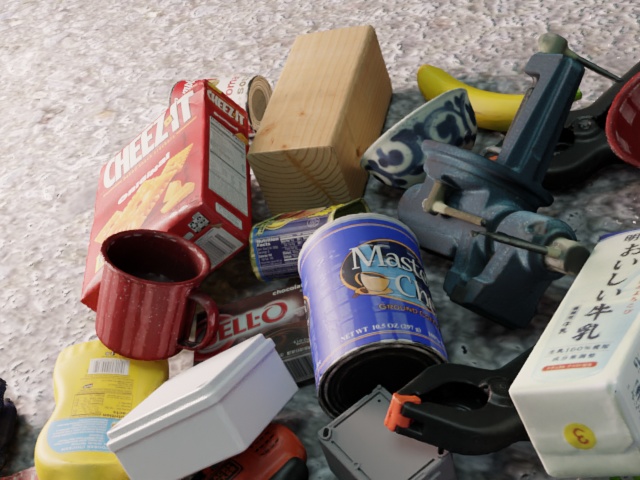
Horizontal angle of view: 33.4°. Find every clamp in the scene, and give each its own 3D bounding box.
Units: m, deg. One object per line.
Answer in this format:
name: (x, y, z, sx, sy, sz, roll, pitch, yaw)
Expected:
clamp: (0.252, -0.088, 0.972, 0.210, 0.036, 0.164, -22, 40, -1)
clamp: (0.132, 0.121, 0.742, 0.171, 0.039, 0.120, -9, 31, -26)

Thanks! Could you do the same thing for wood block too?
wood block: (0.006, -0.121, 1.086, 0.090, 0.091, 0.206, -4, 41, 21)

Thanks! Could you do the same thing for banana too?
banana: (0.163, -0.142, 1.081, 0.198, 0.037, 0.069, 19, 40, 39)

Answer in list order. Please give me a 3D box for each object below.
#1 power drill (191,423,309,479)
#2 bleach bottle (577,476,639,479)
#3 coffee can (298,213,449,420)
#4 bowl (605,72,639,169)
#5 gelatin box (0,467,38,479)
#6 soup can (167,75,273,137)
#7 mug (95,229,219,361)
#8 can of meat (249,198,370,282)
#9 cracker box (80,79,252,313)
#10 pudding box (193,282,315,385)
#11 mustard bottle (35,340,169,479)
power drill: (-0.039, 0.224, 0.730, 0.188, 0.057, 0.184, 24, 57, 42)
bleach bottle: (0.229, 0.153, 0.682, 0.251, 0.068, 0.102, -24, 35, 3)
coffee can: (0.040, 0.062, 0.837, 0.103, 0.103, 0.140, -17, 43, 7)
bowl: (0.321, -0.095, 0.874, 0.162, 0.055, 0.162, -22, 38, 18)
gelatin box: (-0.237, 0.220, 0.852, 0.089, 0.030, 0.073, -19, 39, 4)
soup can: (-0.109, -0.147, 1.191, 0.102, 0.068, 0.068, 0, 43, 24)
mug: (-0.134, 0.053, 0.897, 0.117, 0.081, 0.093, 25, 28, 20)
can of meat: (-0.006, 0.001, 0.953, 0.084, 0.057, 0.102, -9, 7, 22)
cracker box: (-0.148, -0.038, 1.034, 0.164, 0.072, 0.213, -36, 34, 22)
pudding box: (-0.051, 0.088, 0.909, 0.113, 0.039, 0.090, -15, 39, 9)
mustard bottle: (-0.175, 0.161, 0.852, 0.096, 0.058, 0.191, 3, 35, -4)
